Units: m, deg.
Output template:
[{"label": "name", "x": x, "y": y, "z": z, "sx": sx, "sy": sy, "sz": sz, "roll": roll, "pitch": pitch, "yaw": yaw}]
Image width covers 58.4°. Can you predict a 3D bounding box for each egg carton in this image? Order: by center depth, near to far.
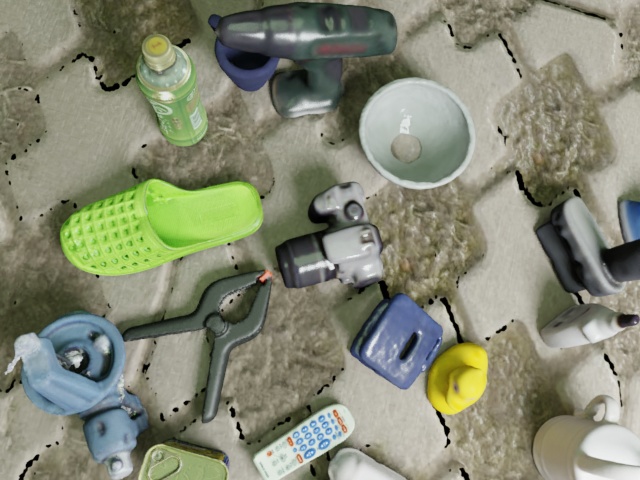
[{"label": "egg carton", "x": 0.067, "y": 0.342, "z": 0.730, "sx": 0.150, "sy": 0.069, "sz": 0.107, "roll": 30, "pitch": 77, "yaw": 1}]

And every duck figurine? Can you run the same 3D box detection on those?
[{"label": "duck figurine", "x": 0.194, "y": 0.186, "z": 0.766, "sx": 0.077, "sy": 0.086, "sz": 0.105, "roll": 35, "pitch": 78, "yaw": 2}]

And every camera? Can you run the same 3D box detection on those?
[{"label": "camera", "x": 0.007, "y": 0.003, "z": 0.776, "sx": 0.137, "sy": 0.100, "sz": 0.143, "roll": -15, "pitch": 80, "yaw": -8}]

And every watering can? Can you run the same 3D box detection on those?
[{"label": "watering can", "x": 0.354, "y": 0.285, "z": 0.706, "sx": 0.101, "sy": 0.194, "sz": 0.173, "roll": -11, "pitch": 80, "yaw": -7}]

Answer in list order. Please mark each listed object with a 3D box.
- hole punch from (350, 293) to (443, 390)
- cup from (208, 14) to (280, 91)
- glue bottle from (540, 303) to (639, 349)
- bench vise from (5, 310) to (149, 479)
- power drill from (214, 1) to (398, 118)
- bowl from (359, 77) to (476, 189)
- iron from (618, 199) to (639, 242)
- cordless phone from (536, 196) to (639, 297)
[{"label": "hole punch", "x": 0.108, "y": 0.135, "z": 0.765, "sx": 0.101, "sy": 0.091, "sz": 0.109, "roll": 34, "pitch": 77, "yaw": 2}, {"label": "cup", "x": -0.112, "y": -0.263, "z": 0.821, "sx": 0.118, "sy": 0.095, "sz": 0.092, "roll": 41, "pitch": 78, "yaw": 3}, {"label": "glue bottle", "x": 0.361, "y": 0.111, "z": 0.753, "sx": 0.078, "sy": 0.173, "sz": 0.037, "roll": -33, "pitch": 83, "yaw": -11}, {"label": "bench vise", "x": -0.263, "y": 0.167, "z": 0.655, "sx": 0.121, "sy": 0.219, "sz": 0.207, "roll": -43, "pitch": 85, "yaw": -12}, {"label": "power drill", "x": -0.018, "y": -0.243, "z": 0.768, "sx": 0.230, "sy": 0.208, "sz": 0.075, "roll": -11, "pitch": 80, "yaw": -8}, {"label": "bowl", "x": 0.135, "y": -0.145, "z": 0.832, "sx": 0.167, "sy": 0.074, "sz": 0.167, "roll": 1, "pitch": 79, "yaw": -5}, {"label": "iron", "x": 0.539, "y": 0.033, "z": 0.803, "sx": 0.119, "sy": 0.141, "sz": 0.258, "roll": -34, "pitch": 84, "yaw": -11}, {"label": "cordless phone", "x": 0.389, "y": -0.001, "z": 0.772, "sx": 0.094, "sy": 0.185, "sz": 0.147, "roll": -28, "pitch": 82, "yaw": -10}]
